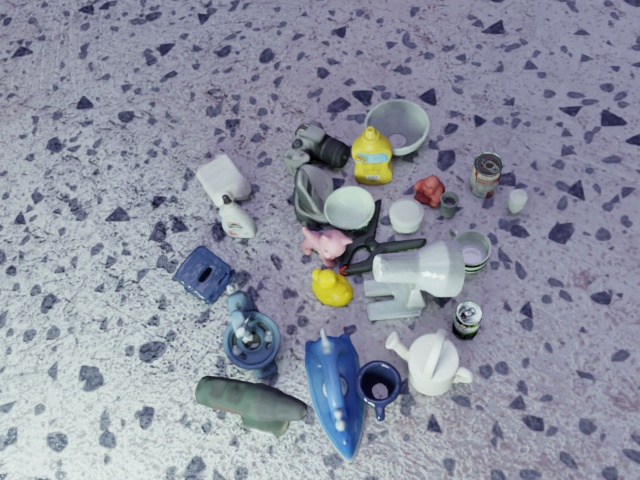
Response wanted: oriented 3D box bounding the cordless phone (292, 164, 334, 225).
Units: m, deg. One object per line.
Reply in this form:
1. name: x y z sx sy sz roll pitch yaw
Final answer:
1. cordless phone: -0.023 -0.133 1.360 0.094 0.185 0.147 -3 62 7

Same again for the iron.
1. iron: 0.032 0.304 1.148 0.118 0.142 0.258 -13 61 1

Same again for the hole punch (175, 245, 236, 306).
1. hole punch: -0.265 0.081 1.334 0.101 0.091 0.109 29 70 21

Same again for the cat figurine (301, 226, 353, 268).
1. cat figurine: 0.012 0.005 1.321 0.127 0.118 0.067 27 69 20

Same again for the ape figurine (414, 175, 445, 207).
1. ape figurine: 0.265 -0.124 1.369 0.076 0.092 0.077 -23 62 -4

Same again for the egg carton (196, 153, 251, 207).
1. egg carton: -0.245 -0.151 1.465 0.107 0.069 0.150 -33 63 -10

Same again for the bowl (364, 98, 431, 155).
1. bowl: 0.198 -0.276 1.468 0.167 0.075 0.167 -3 62 6

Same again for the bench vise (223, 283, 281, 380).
1. bench vise: -0.168 0.179 1.196 0.121 0.220 0.207 -39 64 -13

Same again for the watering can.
1. watering can: 0.216 0.235 1.129 0.172 0.194 0.101 0 63 8

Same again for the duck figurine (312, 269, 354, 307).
1. duck figurine: 0.025 0.100 1.288 0.104 0.086 0.077 29 70 21

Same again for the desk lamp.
1. desk lamp: 0.191 0.085 1.200 0.203 0.214 0.118 -8 62 4

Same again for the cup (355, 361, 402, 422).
1. cup: 0.121 0.313 1.158 0.091 0.095 0.117 -5 62 5

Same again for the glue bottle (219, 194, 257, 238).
1. glue bottle: -0.204 -0.059 1.353 0.078 0.173 0.037 0 62 8

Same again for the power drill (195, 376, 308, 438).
1. power drill: -0.120 0.325 1.119 0.229 0.209 0.075 9 64 13

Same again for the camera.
1. camera: -0.004 -0.227 1.455 0.136 0.101 0.143 25 68 19
